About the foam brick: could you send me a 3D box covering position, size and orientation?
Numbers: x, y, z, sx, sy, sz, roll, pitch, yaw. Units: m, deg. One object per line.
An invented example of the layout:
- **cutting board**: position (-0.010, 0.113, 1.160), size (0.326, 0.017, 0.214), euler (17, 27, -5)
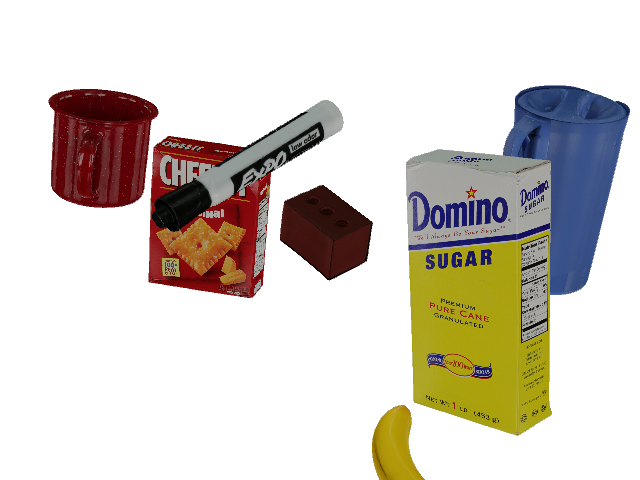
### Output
- **foam brick**: position (0.005, -0.009, 1.043), size (0.052, 0.051, 0.078), euler (-26, 48, -33)

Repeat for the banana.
- **banana**: position (0.085, 0.222, 1.045), size (0.069, 0.037, 0.198), euler (9, 22, -21)

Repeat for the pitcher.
- **pitcher**: position (0.282, -0.057, 1.300), size (0.149, 0.243, 0.145), euler (4, 27, 2)

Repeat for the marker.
- **marker**: position (-0.036, -0.039, 0.543), size (0.120, 0.020, 0.020), euler (-34, 20, -32)

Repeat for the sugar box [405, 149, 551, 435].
- **sugar box**: position (0.104, 0.032, 0.709), size (0.094, 0.176, 0.048), euler (10, 22, 44)

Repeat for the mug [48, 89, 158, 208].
- **mug**: position (-0.191, -0.075, 0.920), size (0.093, 0.081, 0.117), euler (7, 23, -6)

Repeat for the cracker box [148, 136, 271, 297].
- **cracker box**: position (-0.163, -0.032, 1.562), size (0.164, 0.214, 0.072), euler (9, 21, 10)
